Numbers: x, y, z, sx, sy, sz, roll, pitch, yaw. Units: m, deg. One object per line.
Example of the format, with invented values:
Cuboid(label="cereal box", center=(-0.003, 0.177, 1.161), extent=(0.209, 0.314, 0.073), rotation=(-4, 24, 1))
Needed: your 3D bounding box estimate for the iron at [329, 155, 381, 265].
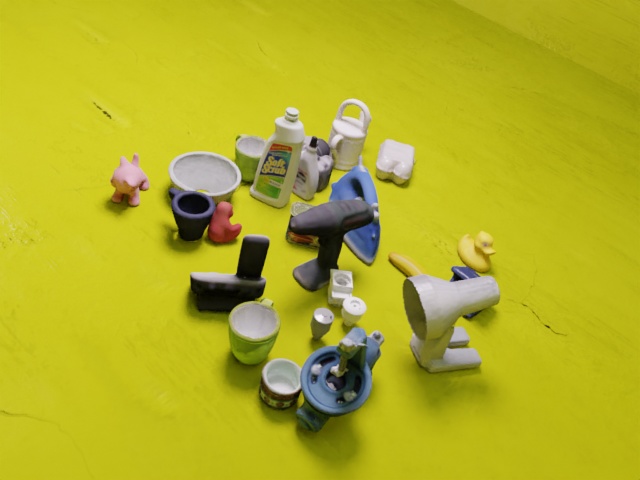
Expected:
Cuboid(label="iron", center=(0.106, -0.079, 1.371), extent=(0.119, 0.141, 0.258), rotation=(1, 43, -18))

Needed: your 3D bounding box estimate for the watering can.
Cuboid(label="watering can", center=(0.081, -0.300, 1.567), extent=(0.101, 0.194, 0.173), rotation=(17, 41, -1))

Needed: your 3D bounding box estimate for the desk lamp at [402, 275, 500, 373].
Cuboid(label="desk lamp", center=(0.244, 0.153, 1.108), extent=(0.204, 0.213, 0.117), rotation=(-1, 44, -21))

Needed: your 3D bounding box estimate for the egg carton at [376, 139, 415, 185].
Cuboid(label="egg carton", center=(0.214, -0.223, 1.625), extent=(0.107, 0.069, 0.150), rotation=(17, 41, -1))

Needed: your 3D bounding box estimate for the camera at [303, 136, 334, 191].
Cuboid(label="camera", center=(-0.017, -0.221, 1.516), extent=(0.143, 0.101, 0.137), rotation=(32, 43, 16))

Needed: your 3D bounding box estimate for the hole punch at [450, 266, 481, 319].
Cuboid(label="hole punch", center=(0.342, 0.103, 1.292), extent=(0.101, 0.091, 0.108), rotation=(-22, 54, -37))

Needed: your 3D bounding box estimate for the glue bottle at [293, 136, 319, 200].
Cuboid(label="glue bottle", center=(-0.032, -0.184, 1.415), extent=(0.078, 0.173, 0.037), rotation=(33, 43, 17))

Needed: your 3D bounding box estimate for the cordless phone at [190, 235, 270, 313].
Cuboid(label="cordless phone", center=(-0.170, 0.050, 1.097), extent=(0.148, 0.185, 0.094), rotation=(2, 43, -17))

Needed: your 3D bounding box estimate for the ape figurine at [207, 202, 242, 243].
Cuboid(label="ape figurine", center=(-0.211, -0.044, 1.258), extent=(0.077, 0.092, 0.076), rotation=(40, 46, 24))

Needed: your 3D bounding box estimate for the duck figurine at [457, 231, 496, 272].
Cuboid(label="duck figurine", center=(0.391, 0.016, 1.411), extent=(0.078, 0.086, 0.104), rotation=(-12, 48, -29))

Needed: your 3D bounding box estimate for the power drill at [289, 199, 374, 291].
Cuboid(label="power drill", center=(0.011, 0.004, 1.194), extent=(0.230, 0.208, 0.075), rotation=(-25, 56, -38))

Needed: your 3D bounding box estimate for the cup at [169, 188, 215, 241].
Cuboid(label="cup", center=(-0.286, -0.052, 1.238), extent=(0.117, 0.095, 0.092), rotation=(35, 44, 19))

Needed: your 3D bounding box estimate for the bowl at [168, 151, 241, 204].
Cuboid(label="bowl", center=(-0.272, -0.132, 1.347), extent=(0.167, 0.075, 0.167), rotation=(10, 41, -9))

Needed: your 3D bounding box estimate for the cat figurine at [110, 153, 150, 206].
Cuboid(label="cat figurine", center=(-0.423, -0.141, 1.271), extent=(0.067, 0.118, 0.128), rotation=(12, 41, -7))

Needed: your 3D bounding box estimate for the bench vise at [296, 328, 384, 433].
Cuboid(label="bench vise", center=(0.043, 0.201, 0.979), extent=(0.121, 0.220, 0.207), rotation=(23, 41, 6))
